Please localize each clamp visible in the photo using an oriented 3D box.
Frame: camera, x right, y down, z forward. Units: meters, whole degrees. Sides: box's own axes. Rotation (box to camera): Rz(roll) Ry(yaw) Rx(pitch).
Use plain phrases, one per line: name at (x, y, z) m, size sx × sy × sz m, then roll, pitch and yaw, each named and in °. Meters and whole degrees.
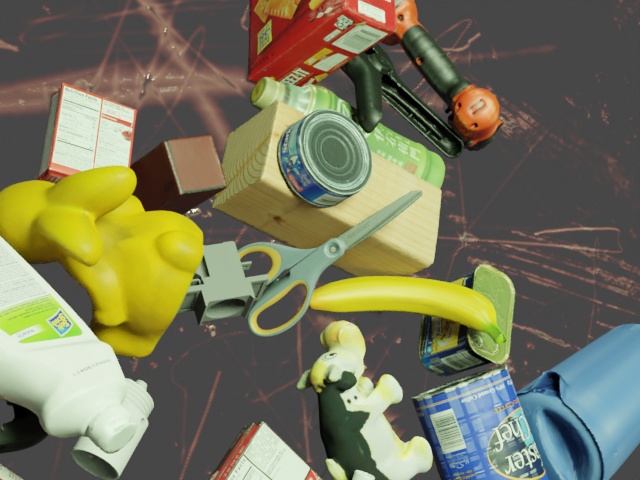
clamp at (0.052, -0.172, 1.118) m, size 0.164 × 0.036 × 0.210 m, roll 3°, pitch 47°, yaw -55°
clamp at (-0.232, 0.097, 0.812) m, size 0.120 × 0.039 × 0.171 m, roll 44°, pitch 23°, yaw -3°

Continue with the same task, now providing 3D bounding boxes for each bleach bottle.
bleach bottle at (-0.229, 0.063, 0.759) m, size 0.251 × 0.068 × 0.102 m, roll 39°, pitch 38°, yaw 22°

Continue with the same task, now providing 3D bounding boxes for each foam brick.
foam brick at (-0.130, -0.055, 0.956) m, size 0.051 × 0.078 × 0.053 m, roll -13°, pitch 82°, yaw -41°

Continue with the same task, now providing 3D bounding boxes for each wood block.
wood block at (0.011, -0.040, 1.050) m, size 0.205 × 0.091 × 0.090 m, roll 26°, pitch 58°, yaw -28°

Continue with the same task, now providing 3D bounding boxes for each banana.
banana at (0.087, 0.060, 1.048) m, size 0.069 × 0.198 × 0.037 m, roll -51°, pitch 148°, yaw -68°

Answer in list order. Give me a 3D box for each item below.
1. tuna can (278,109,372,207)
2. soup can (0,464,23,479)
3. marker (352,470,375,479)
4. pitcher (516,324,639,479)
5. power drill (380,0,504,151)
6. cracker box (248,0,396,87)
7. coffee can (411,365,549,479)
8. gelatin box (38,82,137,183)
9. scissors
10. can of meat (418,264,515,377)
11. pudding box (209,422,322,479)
tuna can at (0.006, -0.075, 0.976) m, size 0.086 × 0.034 × 0.086 m, roll 14°, pitch 65°, yaw -33°
soup can at (-0.253, 0.189, 0.768) m, size 0.102 × 0.069 × 0.068 m, roll 39°, pitch 53°, yaw -19°
marker at (0.020, 0.265, 0.949) m, size 0.020 × 0.020 × 0.121 m, roll 21°, pitch 87°, yaw -30°
pitcher at (0.301, 0.192, 1.169) m, size 0.242 × 0.149 × 0.145 m, roll -25°, pitch 71°, yaw -44°
power drill at (0.132, -0.182, 1.185) m, size 0.057 × 0.184 × 0.188 m, roll -39°, pitch 83°, yaw 1°
cracker box at (-0.003, -0.277, 1.086) m, size 0.072 × 0.164 × 0.213 m, roll 15°, pitch 64°, yaw -35°
coffee can at (0.162, 0.207, 1.059) m, size 0.102 × 0.103 × 0.140 m, roll -13°, pitch 80°, yaw -40°
gelatin box at (-0.204, -0.085, 0.942) m, size 0.073 × 0.030 × 0.089 m, roll 17°, pitch 61°, yaw -31°
scissors at (-0.006, 0.001, 0.988) m, size 0.096 × 0.202 × 0.016 m, roll 42°, pitch 5°, yaw 7°
can of meat at (0.150, 0.087, 1.111) m, size 0.057 × 0.084 × 0.102 m, roll 27°, pitch 57°, yaw -27°
pudding box at (-0.043, 0.230, 0.934) m, size 0.113 × 0.039 × 0.090 m, roll 46°, pitch 51°, yaw -12°
